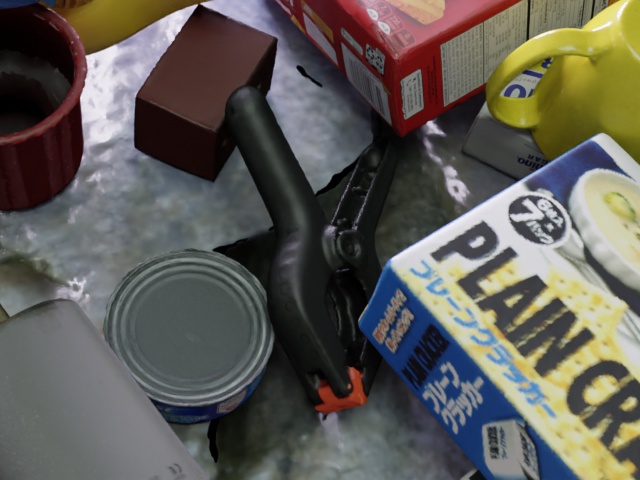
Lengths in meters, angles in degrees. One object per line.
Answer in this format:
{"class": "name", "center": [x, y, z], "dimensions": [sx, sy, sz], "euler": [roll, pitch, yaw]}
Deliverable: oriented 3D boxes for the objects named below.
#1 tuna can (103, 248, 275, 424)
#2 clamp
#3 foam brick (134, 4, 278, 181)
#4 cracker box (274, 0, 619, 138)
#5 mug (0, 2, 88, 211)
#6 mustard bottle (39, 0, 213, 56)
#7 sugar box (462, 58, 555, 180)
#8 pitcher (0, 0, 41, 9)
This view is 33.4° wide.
{"class": "tuna can", "center": [-0.067, 0.050, 0.547], "dimensions": [0.086, 0.034, 0.086], "euler": [4, 62, -7]}
{"class": "clamp", "center": [-0.004, 0.001, 0.556], "dimensions": [0.120, 0.039, 0.171], "euler": [20, 56, -33]}
{"class": "foam brick", "center": [-0.065, -0.083, 0.606], "dimensions": [0.051, 0.053, 0.078], "euler": [26, 62, 4]}
{"class": "cracker box", "center": [0.087, -0.180, 0.636], "dimensions": [0.213, 0.072, 0.164], "euler": [-31, 57, -12]}
{"class": "mug", "center": [-0.171, -0.058, 0.560], "dimensions": [0.093, 0.081, 0.117], "euler": [13, 61, -2]}
{"class": "mustard bottle", "center": [-0.117, -0.155, 0.604], "dimensions": [0.192, 0.058, 0.096], "euler": [-21, 58, 13]}
{"class": "sugar box", "center": [0.165, -0.108, 0.657], "dimensions": [0.093, 0.048, 0.176], "euler": [27, 61, 5]}
{"class": "pitcher", "center": [-0.213, -0.227, 0.564], "dimensions": [0.149, 0.145, 0.243], "euler": [-17, 45, -29]}
